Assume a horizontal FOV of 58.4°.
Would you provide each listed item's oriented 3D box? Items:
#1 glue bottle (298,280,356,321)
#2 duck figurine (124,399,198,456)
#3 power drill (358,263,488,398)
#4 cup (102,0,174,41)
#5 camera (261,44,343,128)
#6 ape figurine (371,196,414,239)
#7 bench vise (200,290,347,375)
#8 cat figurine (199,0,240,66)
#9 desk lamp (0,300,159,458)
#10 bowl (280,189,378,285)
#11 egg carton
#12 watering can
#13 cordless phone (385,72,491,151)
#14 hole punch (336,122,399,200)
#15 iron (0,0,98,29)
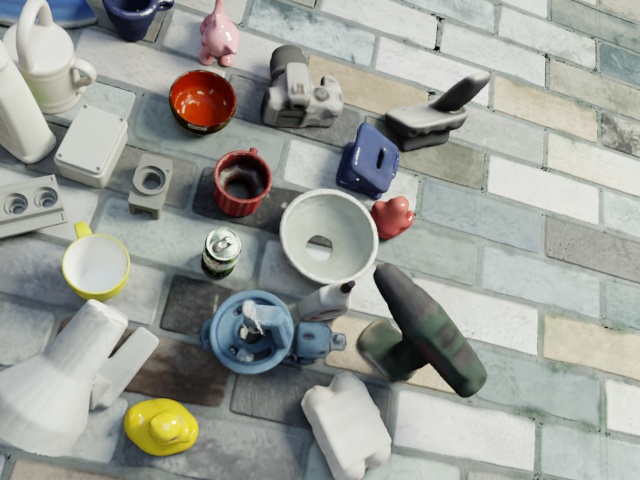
[{"bbox_3d":[0.021,0.089,0.876,0.078,0.173,0.037,-7,73,-18],"label":"glue bottle"},{"bbox_3d":[-0.219,0.258,0.793,0.105,0.086,0.077,20,66,-8],"label":"duck figurine"},{"bbox_3d":[0.136,0.147,0.869,0.229,0.208,0.076,44,65,3],"label":"power drill"},{"bbox_3d":[-0.314,-0.395,0.996,0.118,0.095,0.091,-9,73,-19],"label":"cup"},{"bbox_3d":[-0.035,-0.285,1.035,0.143,0.100,0.137,-1,71,-17],"label":"camera"},{"bbox_3d":[0.130,-0.046,1.001,0.078,0.092,0.076,35,65,-1],"label":"ape figurine"},{"bbox_3d":[-0.059,0.119,0.816,0.208,0.219,0.121,-9,73,-19],"label":"bench vise"},{"bbox_3d":[-0.177,-0.370,1.015,0.067,0.117,0.128,1,71,-16],"label":"cat figurine"},{"bbox_3d":[-0.310,0.164,0.730,0.118,0.213,0.203,35,65,-1],"label":"desk lamp"},{"bbox_3d":[0.009,0.003,0.958,0.168,0.074,0.167,5,69,-14],"label":"bowl"},{"bbox_3d":[0.041,0.283,0.869,0.107,0.069,0.150,-23,78,-22],"label":"egg carton"},{"bbox_3d":[-0.433,-0.285,0.867,0.173,0.194,0.101,-4,72,-17],"label":"watering can"},{"bbox_3d":[0.215,-0.250,1.049,0.148,0.185,0.094,-20,77,-21],"label":"cordless phone"},{"bbox_3d":[0.094,-0.142,1.026,0.101,0.091,0.109,20,67,-8],"label":"hole punch"},{"bbox_3d":[-0.502,-0.436,0.931,0.259,0.141,0.118,10,68,-13],"label":"iron"}]
